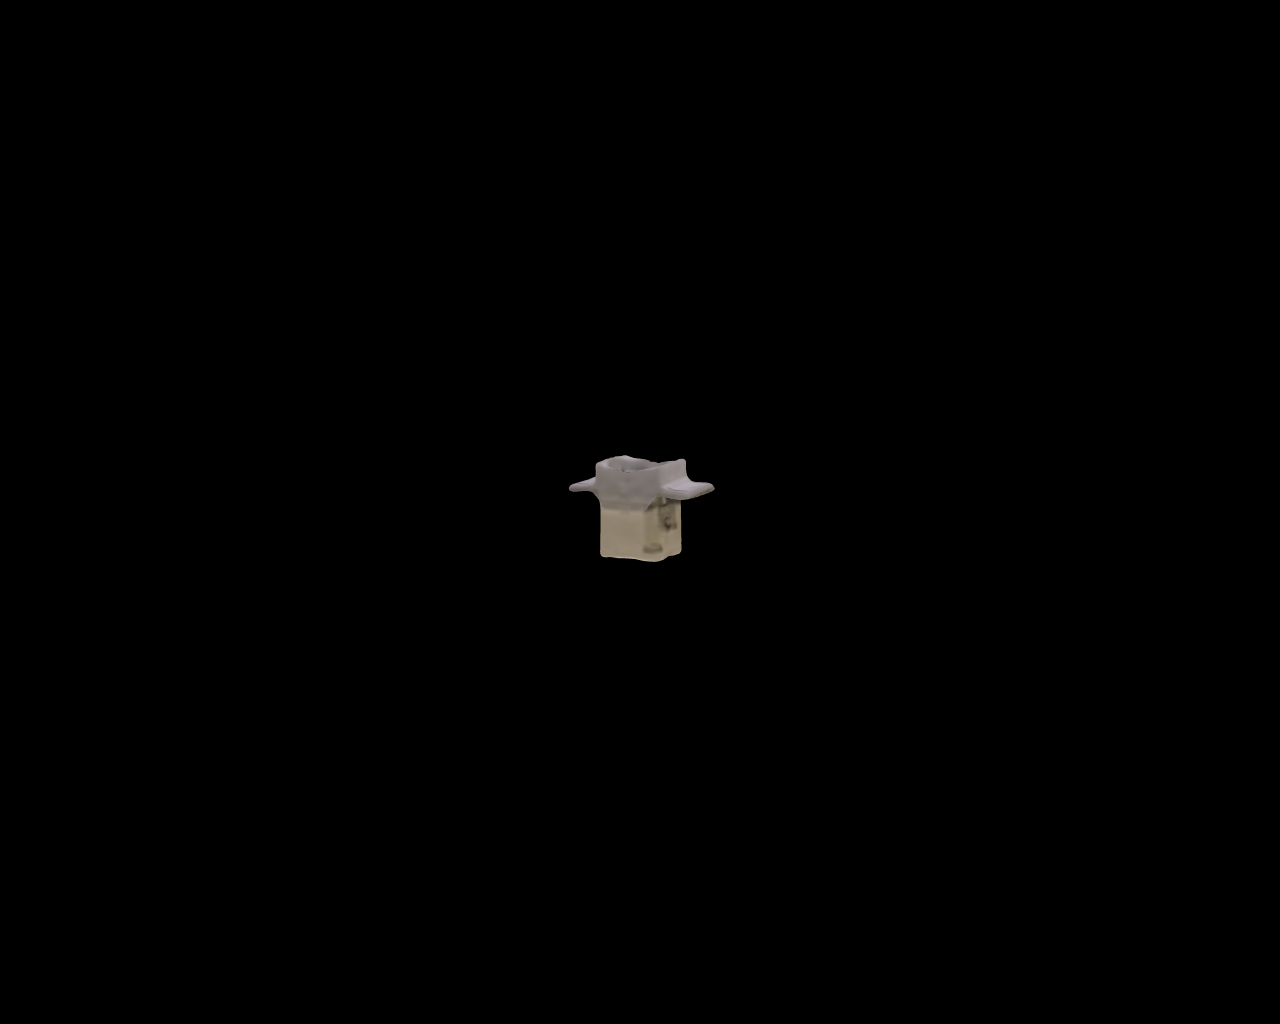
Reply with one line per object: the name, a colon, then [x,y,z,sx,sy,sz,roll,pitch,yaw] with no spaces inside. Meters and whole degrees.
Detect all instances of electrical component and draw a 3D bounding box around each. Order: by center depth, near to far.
electrical component: [0.001,-0.003,0.650,0.081,0.063,0.042,5,12,28]
